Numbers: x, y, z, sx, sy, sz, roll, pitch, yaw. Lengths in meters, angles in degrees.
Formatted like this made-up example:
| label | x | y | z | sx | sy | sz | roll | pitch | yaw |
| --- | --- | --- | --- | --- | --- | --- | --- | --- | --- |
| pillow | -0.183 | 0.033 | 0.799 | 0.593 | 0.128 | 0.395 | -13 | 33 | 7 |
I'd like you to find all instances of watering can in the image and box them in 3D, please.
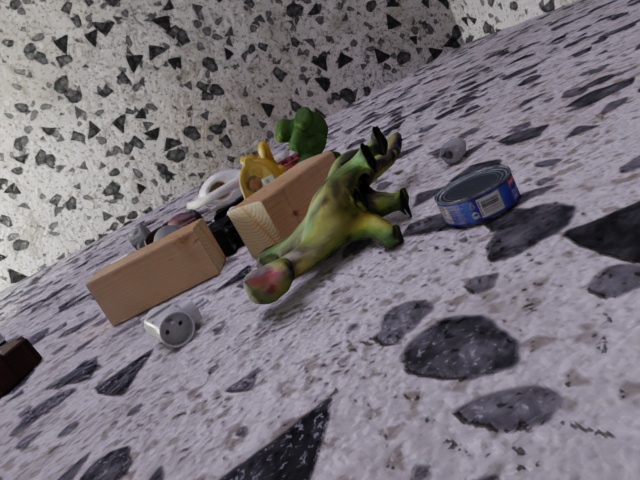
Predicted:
| label | x | y | z | sx | sy | sz | roll | pitch | yaw |
| --- | --- | --- | --- | --- | --- | --- | --- | --- | --- |
| watering can | -0.263 | -0.185 | 1.616 | 0.350 | 0.103 | 0.225 | -32 | 14 | -15 |

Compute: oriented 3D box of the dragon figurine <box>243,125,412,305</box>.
| label | x | y | z | sx | sy | sz | roll | pitch | yaw |
| --- | --- | --- | --- | --- | --- | --- | --- | --- | --- |
| dragon figurine | 0.002 | -0.036 | 0.706 | 0.240 | 0.121 | 0.417 | -30 | 12 | 23 |
